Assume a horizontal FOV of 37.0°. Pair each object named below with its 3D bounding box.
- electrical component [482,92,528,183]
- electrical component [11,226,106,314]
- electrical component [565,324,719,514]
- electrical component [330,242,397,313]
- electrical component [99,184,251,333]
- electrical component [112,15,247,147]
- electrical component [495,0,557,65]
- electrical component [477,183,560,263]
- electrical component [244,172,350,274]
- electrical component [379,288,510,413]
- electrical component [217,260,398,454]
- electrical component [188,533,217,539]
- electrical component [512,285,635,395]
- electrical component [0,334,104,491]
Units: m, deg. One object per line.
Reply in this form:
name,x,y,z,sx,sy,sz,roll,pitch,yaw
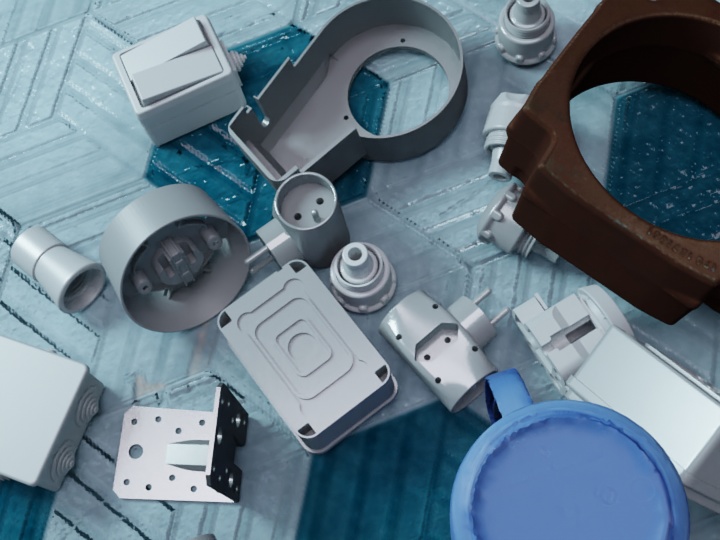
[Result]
electrical component,0.111,-0.096,0.791,0.043,0.043,0.062,15,74,12
electrical component,-0.226,-0.003,0.796,0.065,0.044,0.044,35,77,22
electrical component,0.198,0.095,0.652,0.056,0.109,0.109,-56,39,8
electrical component,0.000,0.000,0.757,0.048,0.062,0.048,-2,69,6
electrical component,-0.131,-0.010,0.760,0.099,0.099,0.064,-35,64,-7
electrical component,-0.134,-0.150,0.830,0.096,0.061,0.061,-25,69,-3
electrical component,0.126,-0.189,0.814,0.048,0.062,0.048,-2,69,6
electrical component,0.118,-0.029,0.765,0.062,0.048,0.048,34,77,10
electrical component,-0.048,-0.024,0.764,0.079,0.077,0.044,-35,70,-7
electrical component,0.067,0.045,0.743,0.079,0.043,0.077,-39,70,-9
electrical component,-0.035,0.060,0.741,0.078,0.057,0.113,-37,70,-8
electrical component,-0.099,0.206,0.703,0.044,0.044,0.065,-29,64,-5
electrical component,0.148,0.046,0.726,0.057,0.058,0.078,-31,69,-3
electrical component,-0.239,0.100,0.754,0.100,0.048,0.099,17,72,12
